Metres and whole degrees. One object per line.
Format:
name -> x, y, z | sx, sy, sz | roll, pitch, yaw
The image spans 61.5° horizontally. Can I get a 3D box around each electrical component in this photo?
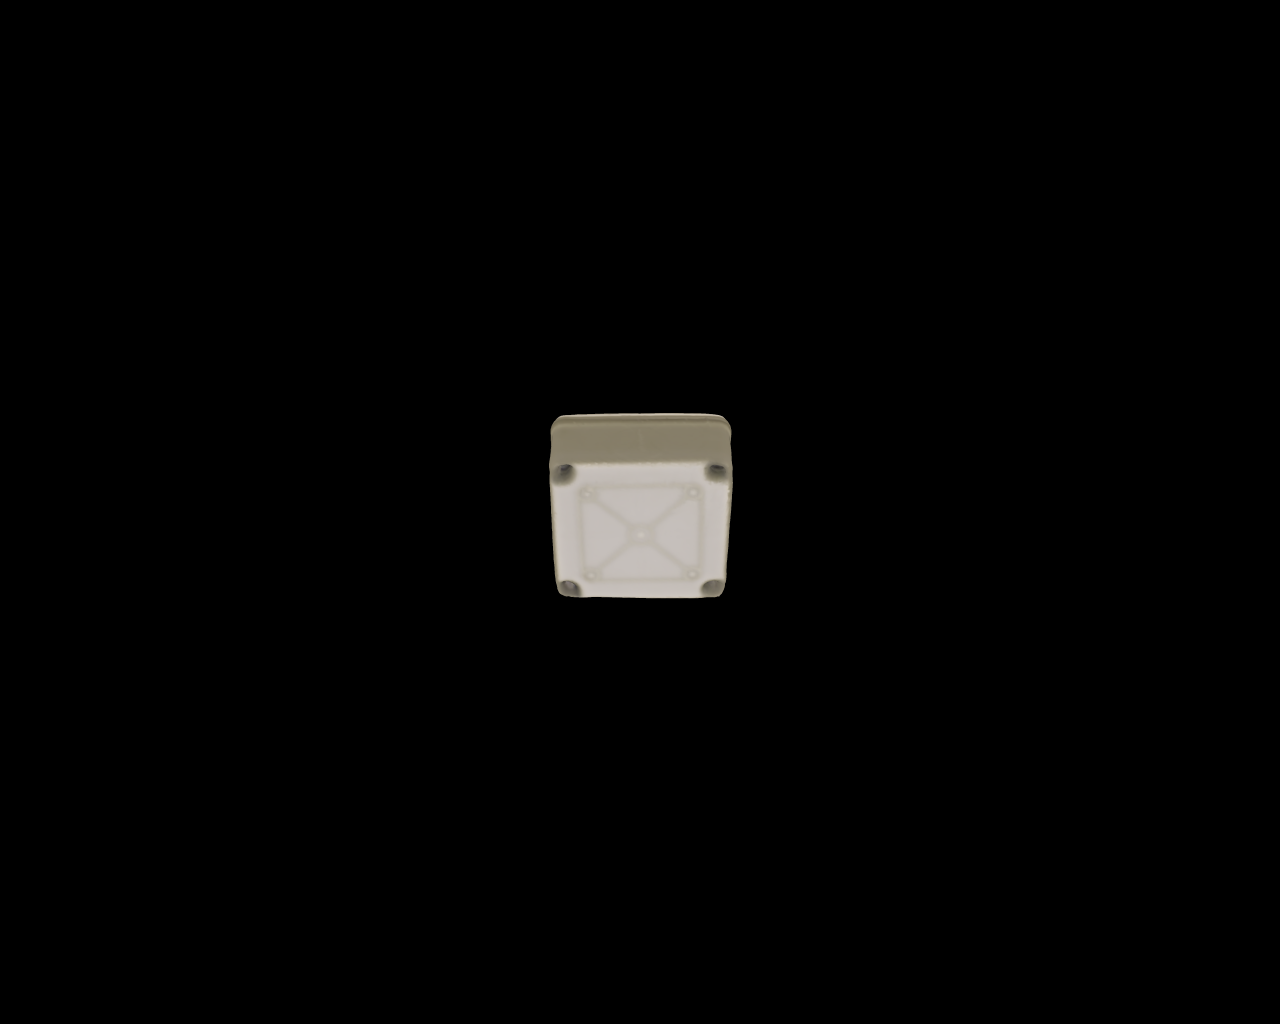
electrical component -> 0.001, -0.003, 0.650 | 0.109, 0.108, 0.056 | 0, 37, 0
